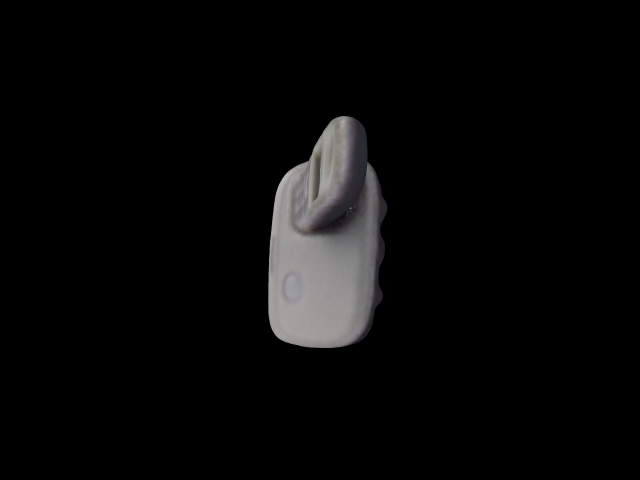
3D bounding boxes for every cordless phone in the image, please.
[{"bbox_3d":[0.004,0.001,0.400,0.094,0.185,0.147,0,81,0],"label":"cordless phone"}]
